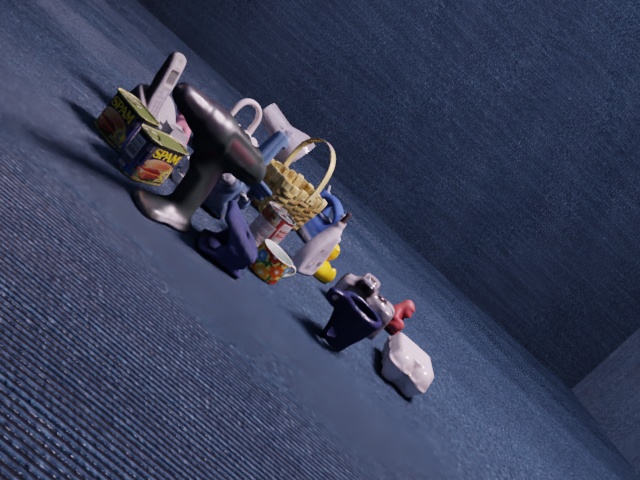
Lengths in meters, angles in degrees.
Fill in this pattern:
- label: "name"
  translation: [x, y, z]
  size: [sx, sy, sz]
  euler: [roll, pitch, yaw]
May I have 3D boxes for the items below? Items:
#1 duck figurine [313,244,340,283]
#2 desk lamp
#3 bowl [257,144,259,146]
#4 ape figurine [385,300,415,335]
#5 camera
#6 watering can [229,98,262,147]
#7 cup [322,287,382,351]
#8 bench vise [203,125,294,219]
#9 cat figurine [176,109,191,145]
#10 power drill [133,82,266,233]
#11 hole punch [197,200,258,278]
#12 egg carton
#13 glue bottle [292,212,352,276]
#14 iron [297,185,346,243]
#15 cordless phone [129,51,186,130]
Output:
- label: "duck figurine"
  translation: [0.013, 0.042, 1.356]
  size: [0.078, 0.086, 0.104]
  euler: [29, 18, -50]
- label: "desk lamp"
  translation: [-0.150, -0.258, 1.592]
  size: [0.203, 0.213, 0.118]
  euler: [40, 11, -10]
- label: "bowl"
  translation: [-0.263, -0.298, 1.708]
  size: [0.168, 0.074, 0.167]
  euler: [41, 11, -9]
- label: "ape figurine"
  translation: [0.199, 0.189, 1.430]
  size: [0.076, 0.092, 0.078]
  euler: [46, 12, 19]
- label: "camera"
  translation: [0.106, 0.132, 1.301]
  size: [0.143, 0.100, 0.137]
  euler: [43, 11, 6]
- label: "watering can"
  translation: [-0.217, -0.270, 1.458]
  size: [0.172, 0.194, 0.101]
  euler: [46, 12, 18]
- label: "cup"
  translation: [0.040, 0.147, 1.036]
  size: [0.118, 0.095, 0.091]
  euler: [39, 12, -18]
- label: "bench vise"
  translation: [-0.135, -0.139, 1.183]
  size: [0.122, 0.219, 0.207]
  euler: [40, 11, -13]
- label: "cat figurine"
  translation: [-0.330, -0.313, 1.430]
  size: [0.067, 0.117, 0.127]
  euler: [35, 13, -32]
- label: "power drill"
  translation: [-0.199, -0.120, 0.924]
  size: [0.231, 0.208, 0.075]
  euler: [27, 18, -52]
- label: "hole punch"
  translation: [-0.144, -0.004, 0.982]
  size: [0.101, 0.091, 0.108]
  euler: [39, 12, -17]
- label: "egg carton"
  translation: [0.175, 0.253, 1.163]
  size: [0.107, 0.069, 0.150]
  euler: [42, 11, -3]
- label: "glue bottle"
  translation: [0.012, 0.005, 1.268]
  size: [0.037, 0.173, 0.078]
  euler: [48, 13, 28]
- label: "iron"
  translation: [0.016, -0.052, 1.574]
  size: [0.119, 0.141, 0.257]
  euler: [35, 14, -34]
- label: "cordless phone"
  translation: [-0.337, -0.322, 1.263]
  size: [0.094, 0.185, 0.148]
  euler: [43, 11, 5]
